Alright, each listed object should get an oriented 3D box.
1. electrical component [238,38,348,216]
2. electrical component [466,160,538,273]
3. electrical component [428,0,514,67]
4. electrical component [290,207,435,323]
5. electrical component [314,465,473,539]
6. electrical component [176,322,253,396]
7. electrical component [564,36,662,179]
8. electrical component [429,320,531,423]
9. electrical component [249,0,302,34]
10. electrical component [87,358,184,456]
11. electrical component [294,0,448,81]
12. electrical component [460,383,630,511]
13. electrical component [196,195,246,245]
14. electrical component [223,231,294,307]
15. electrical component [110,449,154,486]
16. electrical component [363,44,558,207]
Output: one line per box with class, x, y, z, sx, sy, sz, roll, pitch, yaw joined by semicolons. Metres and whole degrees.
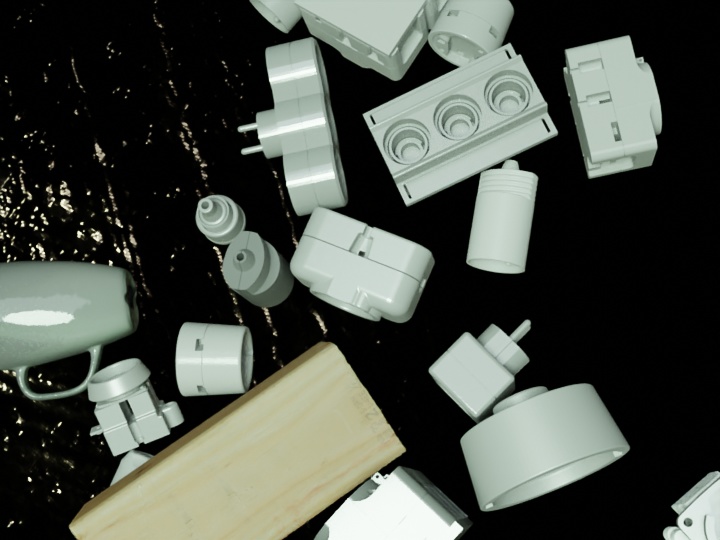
electrical component;-0.058;-0.108;0.834;0.074;0.052;0.138;-12;76;6
electrical component;0.107;-0.042;0.798;0.043;0.043;0.081;8;79;11
electrical component;0.087;-0.188;0.829;0.055;0.055;0.047;23;78;13
electrical component;0.000;0.000;0.800;0.095;0.053;0.059;22;82;13
electrical component;0.019;0.179;0.707;0.062;0.150;0.089;42;87;14
electrical component;-0.108;0.067;0.803;0.047;0.055;0.055;0;78;5
electrical component;0.189;-0.121;0.799;0.056;0.050;0.089;-12;76;6
electrical component;0.094;0.065;0.765;0.077;0.065;0.047;-45;75;-3
electrical component;-0.047;-0.235;0.866;0.043;0.043;0.081;40;87;15
electrical component;-0.173;0.100;0.800;0.066;0.048;0.055;-22;105;-4
electrical component;0.031;-0.236;0.844;0.089;0.061;0.150;32;84;14
electrical component;0.120;0.114;0.731;0.108;0.108;0.060;-23;69;3
electrical component;-0.110;-0.041;0.823;0.035;0.061;0.035;-2;78;9
electrical component;-0.079;-0.001;0.799;0.043;0.081;0.043;-2;78;8
electrical component;-0.165;0.168;0.795;0.043;0.043;0.062;22;83;13
electrical component;0.075;-0.104;0.807;0.121;0.063;0.078;-25;75;3
